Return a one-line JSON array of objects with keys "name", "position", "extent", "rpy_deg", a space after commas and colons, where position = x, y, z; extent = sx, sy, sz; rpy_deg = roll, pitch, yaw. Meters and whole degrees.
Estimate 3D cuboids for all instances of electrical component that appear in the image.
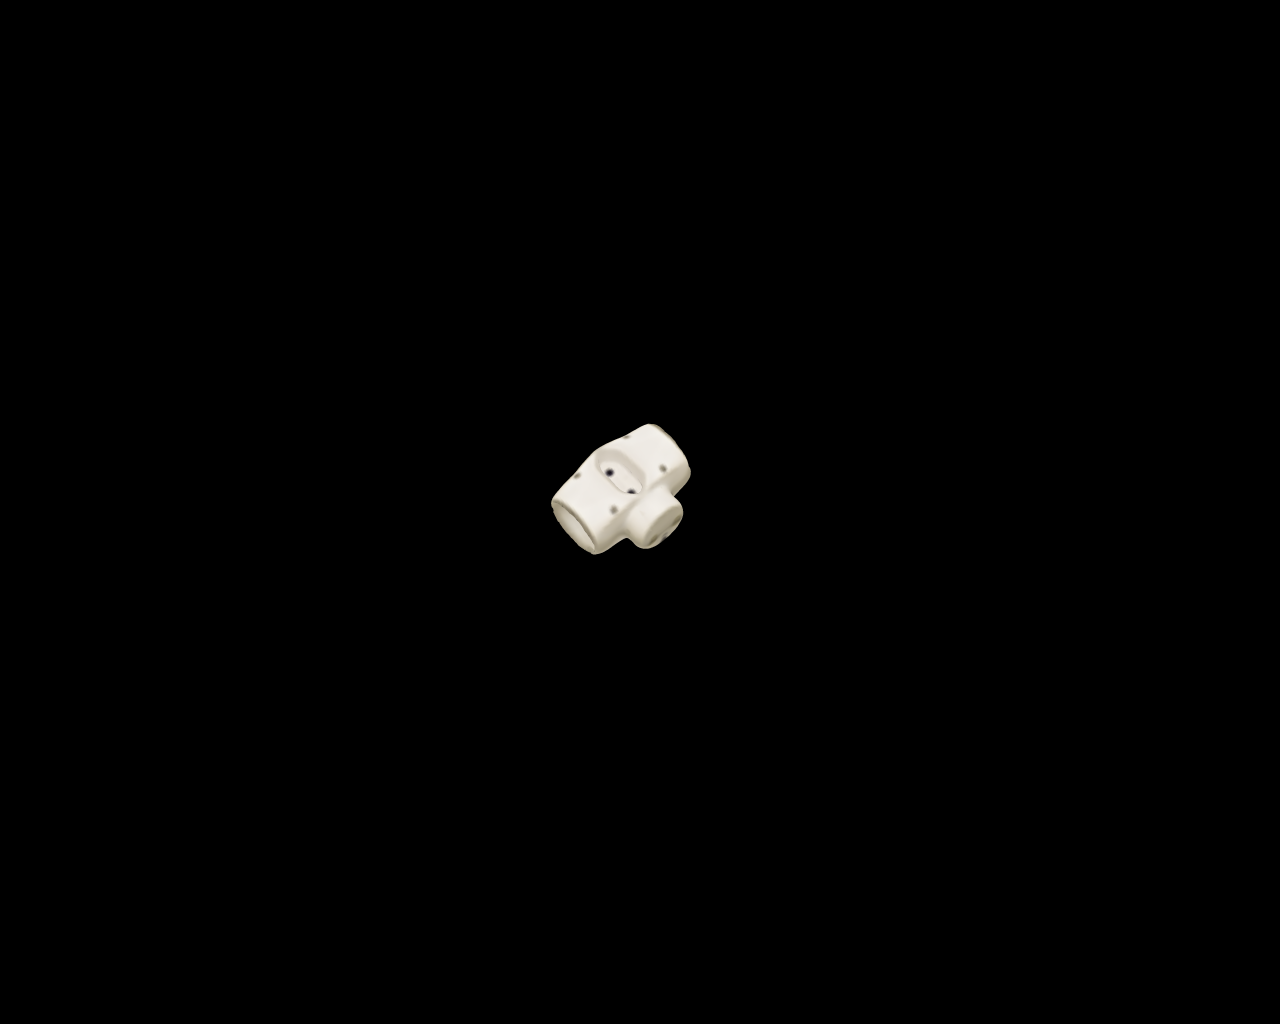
[{"name": "electrical component", "position": [0.001, -0.003, 0.650], "extent": [0.077, 0.079, 0.043], "rpy_deg": [-38, -21, -18]}]
